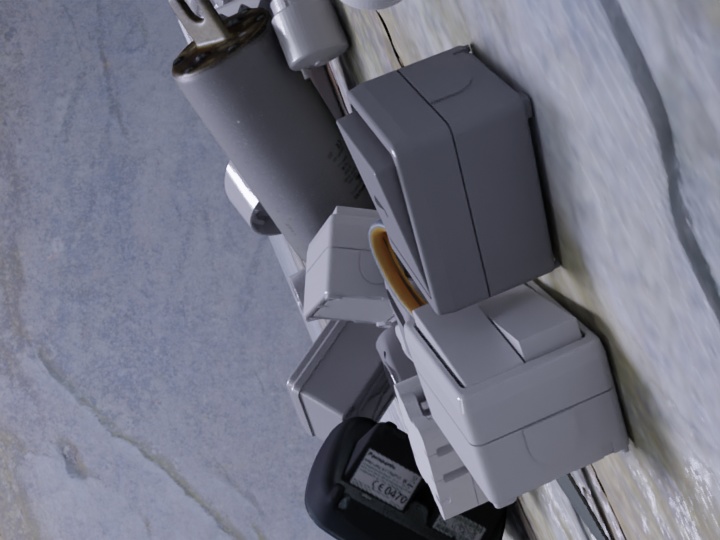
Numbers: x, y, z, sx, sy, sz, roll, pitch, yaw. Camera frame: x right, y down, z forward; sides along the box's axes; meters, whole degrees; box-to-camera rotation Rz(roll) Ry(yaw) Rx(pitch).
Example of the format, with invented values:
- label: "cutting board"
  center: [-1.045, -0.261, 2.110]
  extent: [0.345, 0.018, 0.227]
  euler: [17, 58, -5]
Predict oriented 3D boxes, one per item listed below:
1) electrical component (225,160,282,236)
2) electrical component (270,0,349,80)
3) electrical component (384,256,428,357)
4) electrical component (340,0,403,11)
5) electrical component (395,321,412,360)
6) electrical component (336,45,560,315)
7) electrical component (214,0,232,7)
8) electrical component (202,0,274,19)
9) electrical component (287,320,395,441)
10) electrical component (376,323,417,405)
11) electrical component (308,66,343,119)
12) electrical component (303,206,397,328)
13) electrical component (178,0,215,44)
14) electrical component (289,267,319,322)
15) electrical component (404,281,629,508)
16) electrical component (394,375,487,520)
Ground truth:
- label: "electrical component"
  center: [-0.075, -0.082, 1.013]
  extent: [0.064, 0.099, 0.099]
  euler: [58, 170, 25]
- label: "electrical component"
  center: [-0.037, -0.161, 0.670]
  extent: [0.040, 0.040, 0.078]
  euler: [141, 108, -83]
- label: "electrical component"
  center: [0.035, 0.004, 0.622]
  extent: [0.077, 0.043, 0.079]
  euler: [75, 171, -45]
- label: "electrical component"
  center: [0.004, -0.136, 0.420]
  extent: [0.078, 0.040, 0.040]
  euler: [84, 162, -69]
- label: "electrical component"
  center: [0.040, 0.037, 0.732]
  extent: [0.061, 0.035, 0.035]
  euler: [-118, 8, -59]
- label: "electrical component"
  center: [0.035, -0.029, 0.429]
  extent: [0.061, 0.061, 0.096]
  euler: [-121, 11, -54]
- label: "electrical component"
  center: [-0.082, -0.207, 0.829]
  extent: [0.059, 0.054, 0.095]
  euler: [-127, 16, -66]
- label: "electrical component"
  center: [-0.062, -0.174, 0.771]
  extent: [0.047, 0.066, 0.077]
  euler: [69, -157, -8]
- label: "electrical component"
  center: [-0.002, 0.082, 0.868]
  extent: [0.056, 0.108, 0.108]
  euler: [29, 159, 17]
- label: "electrical component"
  center: [0.048, 0.087, 0.791]
  extent: [0.079, 0.044, 0.077]
  euler: [76, 170, -56]
- label: "electrical component"
  center: [-0.052, -0.122, 0.852]
  extent: [0.113, 0.057, 0.078]
  euler: [-159, 48, -81]
- label: "electrical component"
  center: [0.000, 0.000, 0.701]
  extent: [0.096, 0.062, 0.061]
  euler: [135, 139, -72]
- label: "electrical component"
  center: [-0.116, -0.215, 1.013]
  extent: [0.063, 0.079, 0.121]
  euler: [28, -151, -51]
- label: "electrical component"
  center: [-0.026, -0.004, 0.949]
  extent: [0.044, 0.077, 0.079]
  euler: [85, 162, -70]
- label: "electrical component"
  center: [0.060, 0.042, 0.454]
  extent: [0.096, 0.062, 0.061]
  euler: [-127, 16, -66]
- label: "electrical component"
  center: [0.063, 0.104, 0.670]
  extent: [0.050, 0.056, 0.089]
  euler: [-119, 9, -47]
